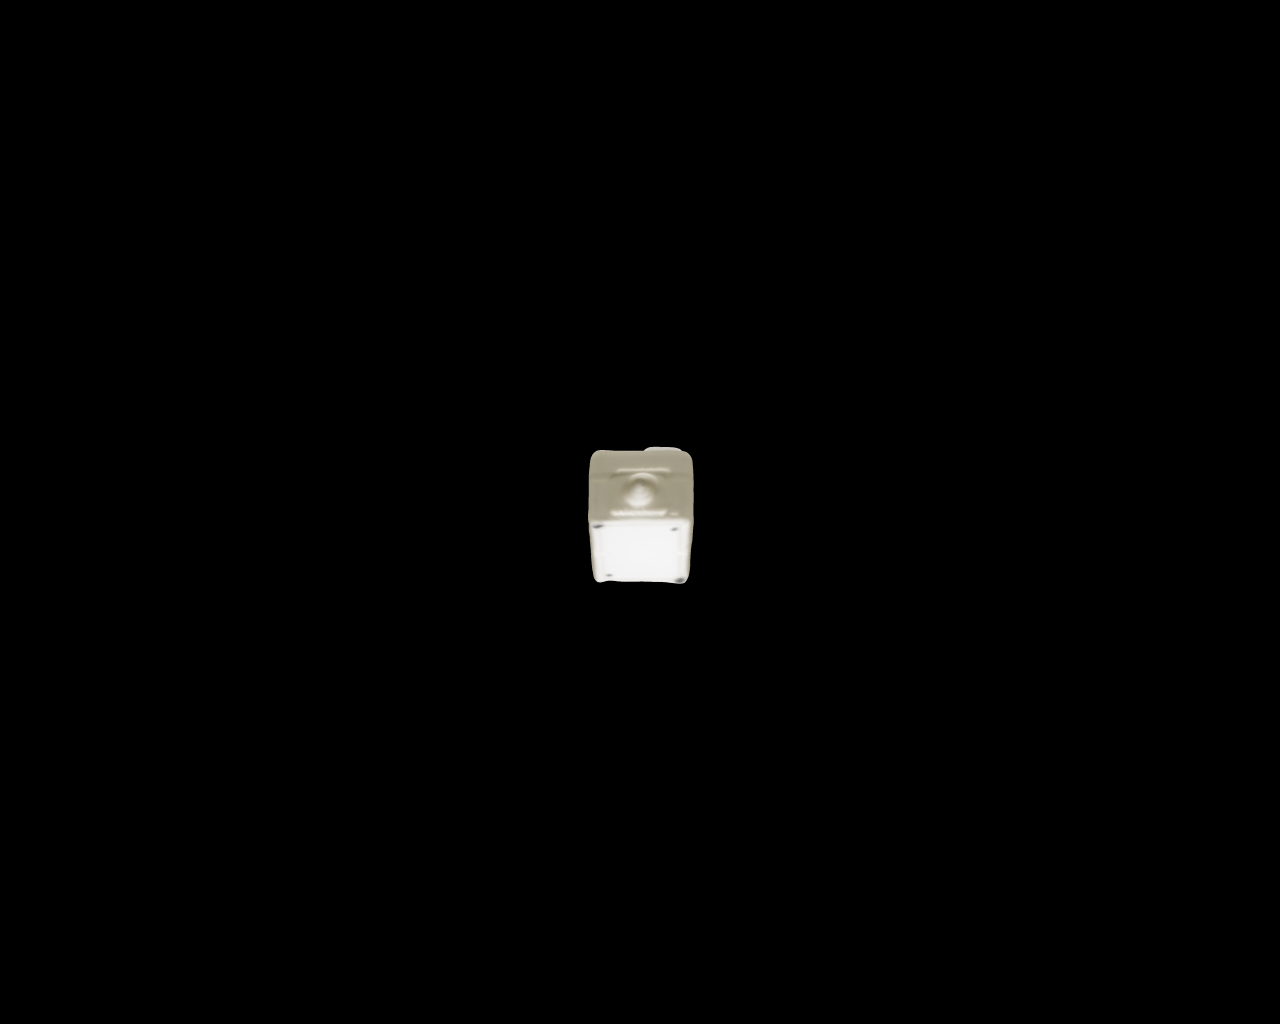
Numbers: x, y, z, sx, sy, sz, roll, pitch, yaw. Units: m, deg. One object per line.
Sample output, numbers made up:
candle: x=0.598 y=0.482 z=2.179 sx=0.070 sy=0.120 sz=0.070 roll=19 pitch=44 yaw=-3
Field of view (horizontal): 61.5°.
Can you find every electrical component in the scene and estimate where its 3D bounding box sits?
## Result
electrical component: x=0.001 y=-0.003 z=0.650 sx=0.062 sy=0.061 sz=0.096 roll=0 pitch=-32 yaw=0
